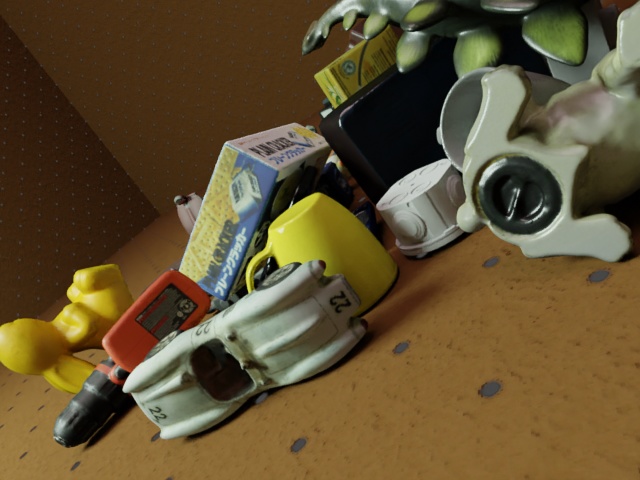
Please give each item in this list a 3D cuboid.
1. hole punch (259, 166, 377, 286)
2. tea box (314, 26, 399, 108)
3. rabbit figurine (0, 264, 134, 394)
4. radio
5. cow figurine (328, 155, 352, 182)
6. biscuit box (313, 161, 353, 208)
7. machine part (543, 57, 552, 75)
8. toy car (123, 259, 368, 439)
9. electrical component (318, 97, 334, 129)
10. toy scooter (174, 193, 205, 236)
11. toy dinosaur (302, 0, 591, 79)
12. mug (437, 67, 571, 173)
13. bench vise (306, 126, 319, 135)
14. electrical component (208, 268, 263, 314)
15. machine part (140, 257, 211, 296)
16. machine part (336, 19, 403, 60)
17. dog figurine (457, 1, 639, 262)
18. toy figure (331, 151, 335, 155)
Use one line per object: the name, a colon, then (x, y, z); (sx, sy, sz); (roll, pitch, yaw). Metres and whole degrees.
hole punch: (-0.001, -0.002, 0.560); (0.115, 0.092, 0.142); (-62, 8, 21)
tea box: (0.083, -0.161, 0.665); (0.098, 0.169, 0.068); (-36, 15, -6)
rabbit figurine: (-0.338, 0.130, 0.722); (0.173, 0.162, 0.122); (-19, 3, -41)
radio: (0.128, -0.137, 0.565); (0.229, 0.131, 0.073); (-38, 14, -8)
cow figurine: (-0.015, -0.090, 0.857); (0.098, 0.068, 0.167); (-45, 13, -13)
biscuit box: (-0.050, -0.037, 0.783); (0.203, 0.062, 0.059); (-29, 17, 24)
machine part: (0.224, -0.201, 0.659); (0.243, 0.079, 0.079); (-24, 19, 38)
toy car: (-0.059, 0.085, 0.406); (0.202, 0.073, 0.056); (-31, 12, 18)
electrical component: (0.058, -0.154, 0.768); (0.058, 0.134, 0.115); (-41, 18, -17)
toy scooter: (-0.209, -0.042, 1.009); (0.075, 0.135, 0.184); (-32, 14, 21)
toy dinosaur: (0.179, -0.232, 0.453); (0.472, 0.105, 0.198); (-12, 58, 30)
mug: (0.157, -0.090, 0.437); (0.107, 0.080, 0.110); (-6, -3, -28)
bench vise: (-0.074, -0.147, 1.065); (0.240, 0.128, 0.224); (-49, 17, -20)
electrical component: (-0.105, 0.062, 0.676); (0.094, 0.021, 0.063); (-25, 19, 32)
machine part: (-0.203, 0.057, 0.846); (0.179, 0.056, 0.179); (-34, 15, 10)
machine part: (0.112, -0.261, 0.856); (0.201, 0.087, 0.200); (-44, -27, -27)
dog figurine: (0.187, -0.074, 0.349); (0.172, 0.121, 0.190); (-18, 9, 41)
toy figure: (0.033, -0.141, 0.934); (0.064, 0.057, 0.155); (-43, 20, -4)
